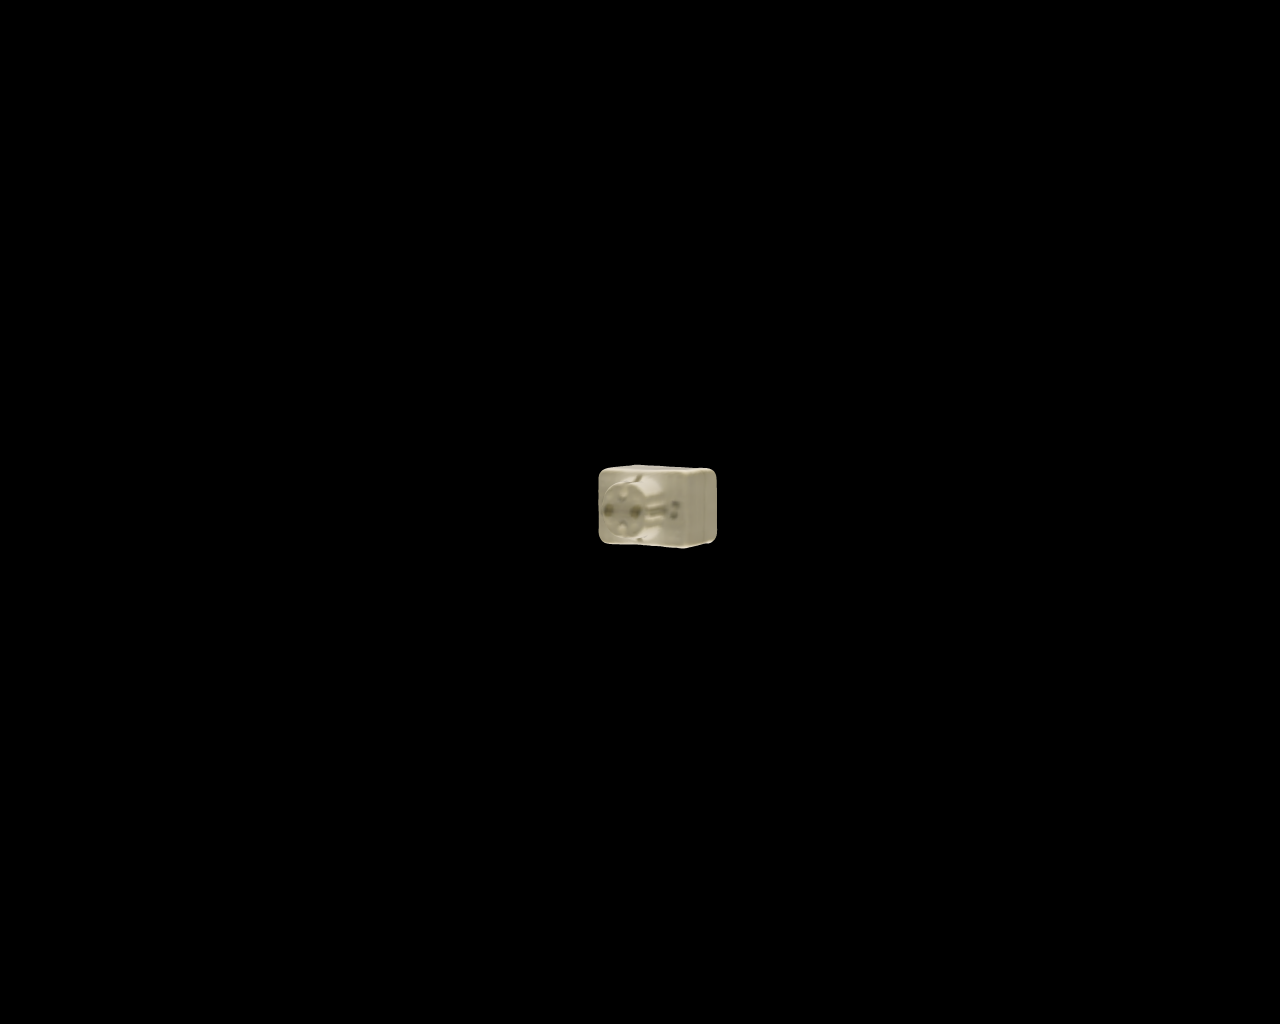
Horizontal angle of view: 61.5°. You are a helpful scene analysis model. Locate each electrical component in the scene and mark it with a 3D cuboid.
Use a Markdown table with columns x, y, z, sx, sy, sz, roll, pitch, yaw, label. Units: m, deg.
| x | y | z | sx | sy | sz | roll | pitch | yaw | label |
| --- | --- | --- | --- | --- | --- | --- | --- | --- | --- |
| 0.001 | -0.003 | 0.650 | 0.066 | 0.047 | 0.077 | 4 | 7 | 33 | electrical component |
